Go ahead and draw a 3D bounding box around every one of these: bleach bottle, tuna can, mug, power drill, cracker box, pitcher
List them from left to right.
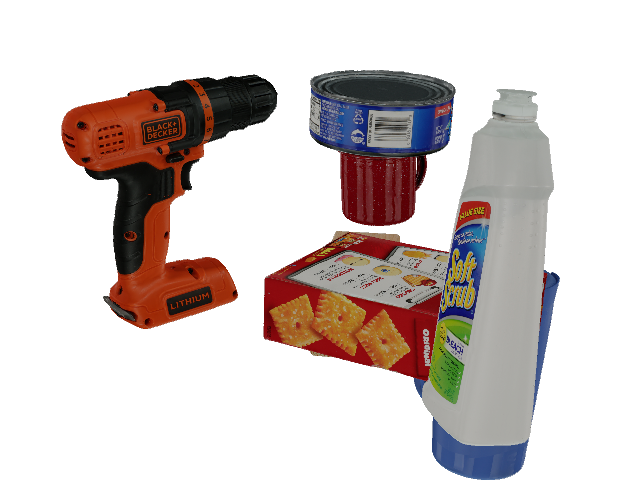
[{"bbox_3d":[-0.111,-0.035,0.857,0.184,0.188,0.057,-17,25,-32],"label":"power drill"},{"bbox_3d":[0.036,-0.076,0.633,0.086,0.034,0.086,2,21,-1],"label":"tuna can"},{"bbox_3d":[0.073,-0.070,1.180,0.117,0.081,0.093,-20,29,-38],"label":"mug"},{"bbox_3d":[0.079,0.061,0.983,0.214,0.072,0.163,12,21,27],"label":"cracker box"},{"bbox_3d":[0.181,0.144,1.207,0.149,0.243,0.145,6,17,10],"label":"pitcher"},{"bbox_3d":[0.126,0.016,0.776,0.068,0.251,0.103,1,14,-13],"label":"bleach bottle"}]

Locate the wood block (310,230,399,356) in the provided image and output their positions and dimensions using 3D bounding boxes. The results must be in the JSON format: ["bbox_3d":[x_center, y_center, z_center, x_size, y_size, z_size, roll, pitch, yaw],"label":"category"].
[{"bbox_3d":[0.048,0.066,1.361,0.091,0.090,0.206,4,21,8],"label":"wood block"}]
